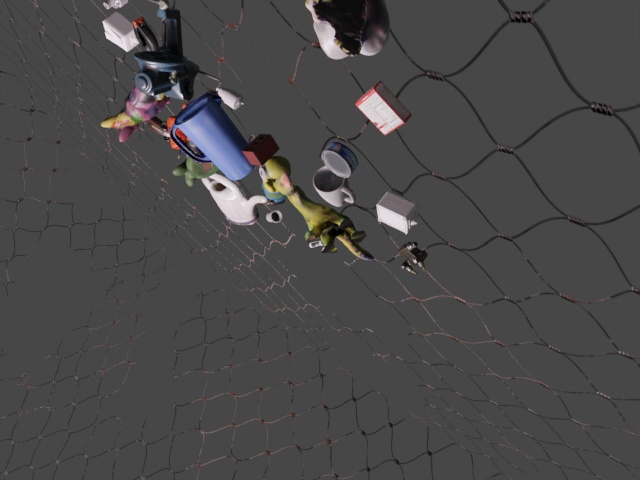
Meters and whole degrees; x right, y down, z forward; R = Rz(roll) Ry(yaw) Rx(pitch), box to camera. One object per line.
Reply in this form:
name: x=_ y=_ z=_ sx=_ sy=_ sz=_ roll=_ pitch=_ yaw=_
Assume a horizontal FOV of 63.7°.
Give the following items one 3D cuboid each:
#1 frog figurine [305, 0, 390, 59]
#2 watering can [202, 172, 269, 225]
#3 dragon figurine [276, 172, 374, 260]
frog figurine: x=0.051 y=-0.354 z=0.841 sx=0.137 sy=0.121 sz=0.161 roll=30 pitch=13 yaw=4
watering can: x=-0.275 y=-0.133 z=1.773 sx=0.350 sy=0.105 sz=0.219 roll=25 pitch=-25 yaw=34
dragon figurine: x=0.004 y=-0.073 z=1.445 sx=0.122 sy=0.247 sz=0.405 roll=-42 pitch=-34 yaw=7
